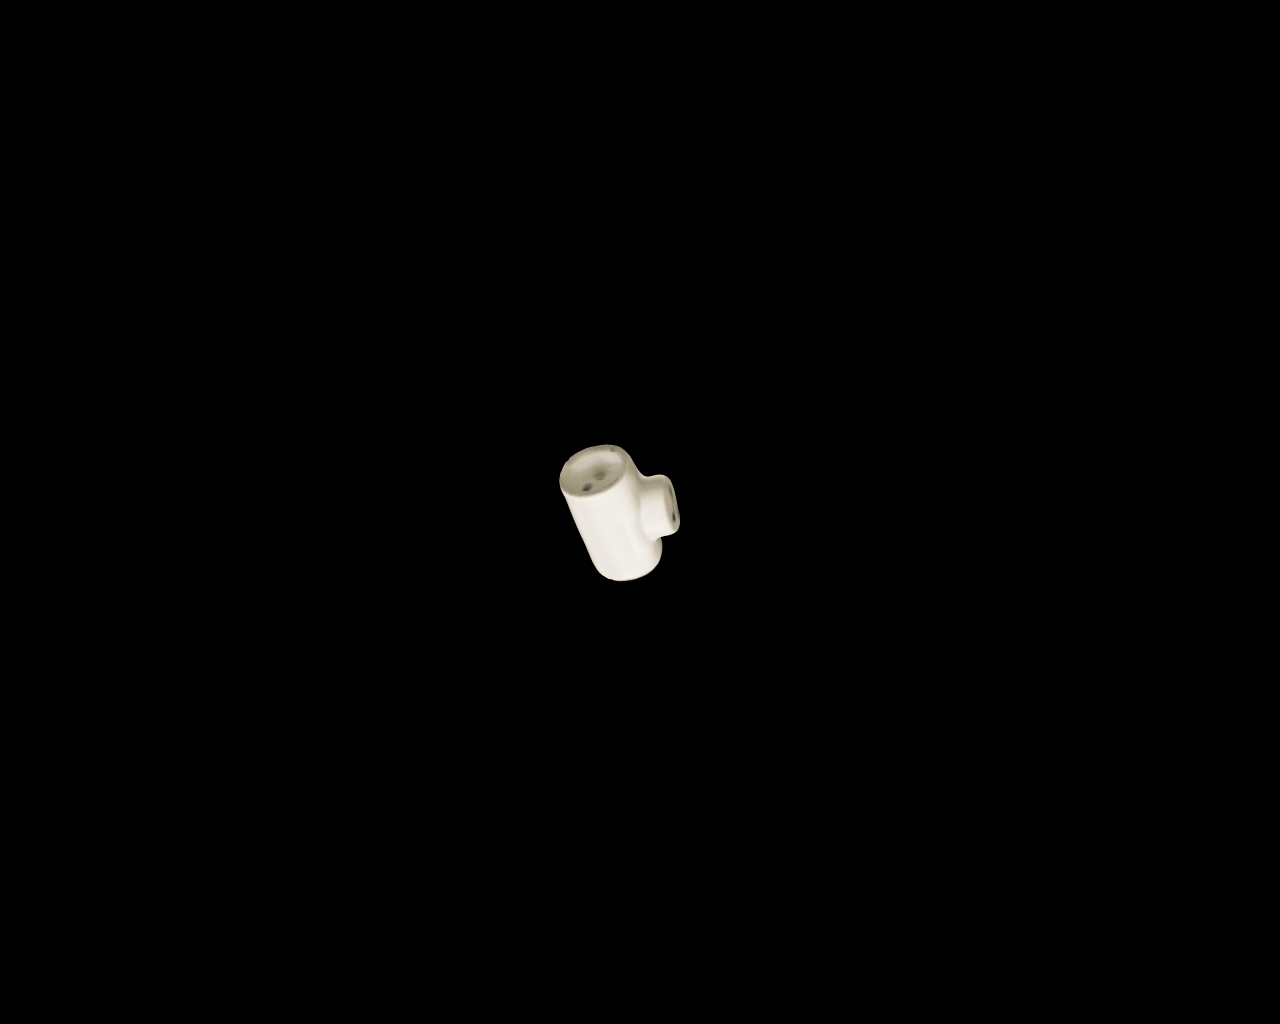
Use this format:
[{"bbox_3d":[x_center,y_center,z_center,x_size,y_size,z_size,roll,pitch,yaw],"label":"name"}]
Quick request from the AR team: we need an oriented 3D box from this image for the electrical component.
[{"bbox_3d":[0.001,-0.003,0.650,0.079,0.043,0.077,-11,-47,11],"label":"electrical component"}]
